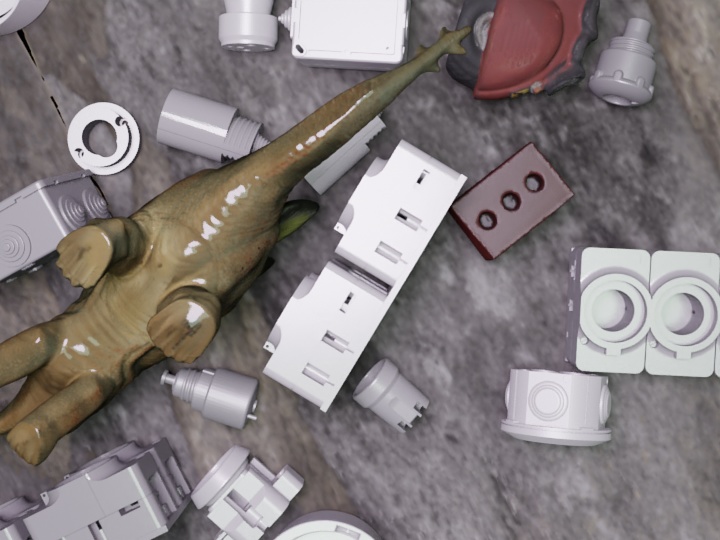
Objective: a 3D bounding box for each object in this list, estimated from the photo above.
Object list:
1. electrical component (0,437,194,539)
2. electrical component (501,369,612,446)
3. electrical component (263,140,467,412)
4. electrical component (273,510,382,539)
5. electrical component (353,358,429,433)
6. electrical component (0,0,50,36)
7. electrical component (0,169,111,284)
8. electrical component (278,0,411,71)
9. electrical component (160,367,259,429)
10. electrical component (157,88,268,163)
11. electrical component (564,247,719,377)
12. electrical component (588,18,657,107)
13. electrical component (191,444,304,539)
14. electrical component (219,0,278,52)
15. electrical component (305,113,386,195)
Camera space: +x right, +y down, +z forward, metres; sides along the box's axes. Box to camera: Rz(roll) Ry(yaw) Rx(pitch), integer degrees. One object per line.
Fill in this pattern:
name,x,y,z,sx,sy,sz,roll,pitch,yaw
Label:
electrical component,-0.227,0.191,0.793,0.186,0.105,0.060,-26,91,2
electrical component,0.146,0.101,0.795,0.080,0.080,0.051,5,87,1
electrical component,0.000,0.000,0.781,0.060,0.105,0.186,31,92,0
electrical component,-0.025,0.234,0.812,0.108,0.060,0.108,0,92,2
electrical component,0.024,0.096,0.817,0.046,0.040,0.040,41,93,-7
electrical component,-0.286,-0.227,0.812,0.099,0.064,0.099,2,105,7
electrical component,-0.239,-0.029,0.788,0.100,0.099,0.048,-27,95,13
electrical component,-0.011,-0.183,0.799,0.096,0.061,0.061,4,93,6
electrical component,-0.113,0.093,0.819,0.078,0.040,0.040,17,92,1
electrical component,-0.107,-0.104,0.810,0.081,0.043,0.043,18,92,0
electrical component,0.234,0.031,0.798,0.150,0.061,0.089,3,92,1
electrical component,0.200,-0.156,0.802,0.048,0.048,0.062,17,85,1
electrical component,-0.090,0.170,0.814,0.057,0.058,0.078,42,93,-3
electrical component,-0.083,-0.194,0.806,0.045,0.045,0.055,1,93,1
electrical component,-0.014,-0.099,0.808,0.081,0.043,0.043,-42,91,2
